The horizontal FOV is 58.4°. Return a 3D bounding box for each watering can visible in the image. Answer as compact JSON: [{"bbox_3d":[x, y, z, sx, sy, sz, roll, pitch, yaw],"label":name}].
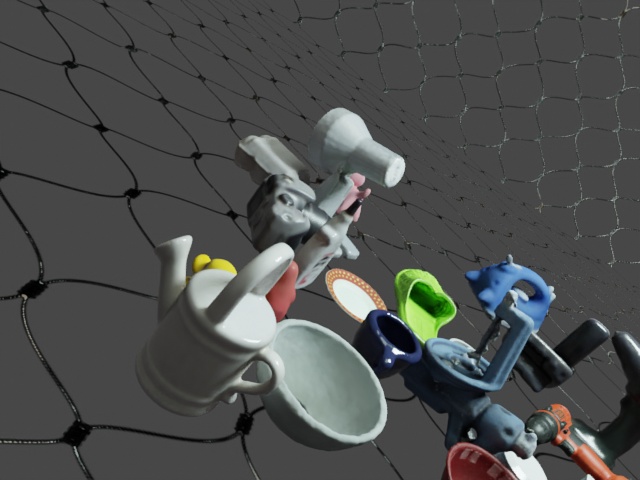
[{"bbox_3d":[-0.098,0.070,0.559,0.173,0.194,0.101,35,24,-9],"label":"watering can"}]

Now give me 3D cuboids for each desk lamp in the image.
[{"bbox_3d":[0.046,-0.107,1.054,0.118,0.213,0.203,3,42,-53],"label":"desk lamp"}]

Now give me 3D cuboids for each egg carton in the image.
[{"bbox_3d":[-0.089,-0.138,1.093,0.150,0.069,0.107,44,24,10],"label":"egg carton"}]

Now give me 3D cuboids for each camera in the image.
[{"bbox_3d":[-0.039,-0.037,0.948,0.137,0.100,0.143,26,27,-27],"label":"camera"}]

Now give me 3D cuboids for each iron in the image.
[{"bbox_3d":[0.466,0.128,1.332,0.259,0.141,0.118,26,27,-27],"label":"iron"}]

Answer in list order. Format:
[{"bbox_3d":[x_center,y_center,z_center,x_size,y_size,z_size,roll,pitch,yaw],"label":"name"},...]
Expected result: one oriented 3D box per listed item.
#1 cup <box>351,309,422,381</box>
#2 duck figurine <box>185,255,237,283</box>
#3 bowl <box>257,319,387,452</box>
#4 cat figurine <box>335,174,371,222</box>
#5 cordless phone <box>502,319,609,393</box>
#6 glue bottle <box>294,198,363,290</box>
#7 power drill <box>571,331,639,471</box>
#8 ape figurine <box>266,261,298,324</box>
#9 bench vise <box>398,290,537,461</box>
[{"bbox_3d":[0.074,0.161,0.769,0.092,0.095,0.118,38,24,-2],"label":"cup"},{"bbox_3d":[-0.126,0.064,0.664,0.078,0.086,0.104,4,42,-53],"label":"duck figurine"},{"bbox_3d":[-0.010,0.175,0.650,0.168,0.074,0.167,32,25,-16],"label":"bowl"},{"bbox_3d":[0.070,-0.123,1.234,0.067,0.117,0.127,20,30,-37],"label":"cat figurine"},{"bbox_3d":[0.468,0.202,1.151,0.147,0.185,0.094,45,24,14],"label":"cordless phone"},{"bbox_3d":[0.008,0.003,0.855,0.037,0.173,0.078,44,24,12],"label":"glue bottle"},{"bbox_3d":[0.571,0.317,1.068,0.229,0.208,0.076,50,26,24],"label":"power drill"},{"bbox_3d":[-0.059,0.061,0.757,0.078,0.092,0.076,28,26,-24],"label":"ape figurine"},{"bbox_3d":[0.240,0.189,0.803,0.207,0.219,0.122,44,24,11],"label":"bench vise"}]
